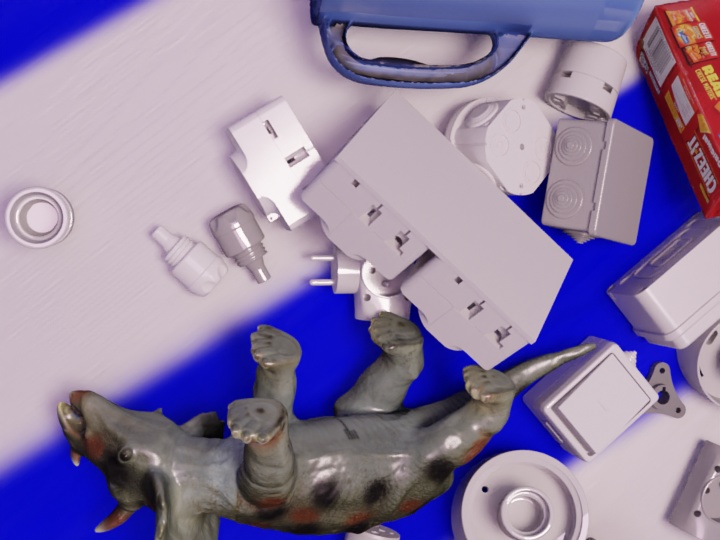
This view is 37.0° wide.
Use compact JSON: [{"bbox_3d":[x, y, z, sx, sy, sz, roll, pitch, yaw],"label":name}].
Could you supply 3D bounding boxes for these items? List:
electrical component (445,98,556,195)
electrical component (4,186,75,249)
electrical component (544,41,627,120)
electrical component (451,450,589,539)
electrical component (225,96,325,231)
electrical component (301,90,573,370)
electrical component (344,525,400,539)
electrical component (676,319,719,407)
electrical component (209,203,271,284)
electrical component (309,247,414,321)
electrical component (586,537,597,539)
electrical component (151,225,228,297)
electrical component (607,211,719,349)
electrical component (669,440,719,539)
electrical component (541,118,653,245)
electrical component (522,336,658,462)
[{"bbox_3d":[0.110,-0.095,0.838,0.080,0.051,0.080,-2,94,-34],"label":"electrical component"},{"bbox_3d":[-0.234,-0.038,0.787,0.045,0.055,0.045,-1,93,-10],"label":"electrical component"},{"bbox_3d":[0.181,-0.150,0.856,0.055,0.055,0.047,22,85,-11],"label":"electrical component"},{"bbox_3d":[0.127,0.192,0.844,0.108,0.060,0.108,0,74,1],"label":"electrical component"},{"bbox_3d":[-0.062,-0.078,0.818,0.056,0.050,0.089,-32,98,-7],"label":"electrical component"},{"bbox_3d":[0.057,-0.027,0.787,0.186,0.060,0.105,43,42,-6],"label":"electrical component"},{"bbox_3d":[0.005,0.231,0.850,0.045,0.045,0.055,15,90,-11],"label":"electrical component"},{"bbox_3d":[0.318,0.067,0.899,0.099,0.064,0.099,-1,105,-3],"label":"electrical component"},{"bbox_3d":[-0.088,-0.018,0.825,0.035,0.035,0.061,-30,100,-7],"label":"electrical component"},{"bbox_3d":[0.000,0.000,0.837,0.079,0.044,0.077,0,93,-10],"label":"electrical component"},{"bbox_3d":[0.186,0.252,0.879,0.047,0.055,0.055,-35,98,-10],"label":"electrical component"},{"bbox_3d":[-0.132,-0.010,0.818,0.061,0.035,0.035,43,85,-7],"label":"electrical component"},{"bbox_3d":[0.268,0.007,0.868,0.113,0.078,0.057,-40,96,-6],"label":"electrical component"},{"bbox_3d":[0.311,0.194,0.903,0.079,0.044,0.077,25,89,-11],"label":"electrical component"},{"bbox_3d":[0.186,-0.069,0.843,0.048,0.100,0.099,11,92,34],"label":"electrical component"},{"bbox_3d":[0.192,0.099,0.868,0.096,0.061,0.061,-41,99,-6],"label":"electrical component"}]
